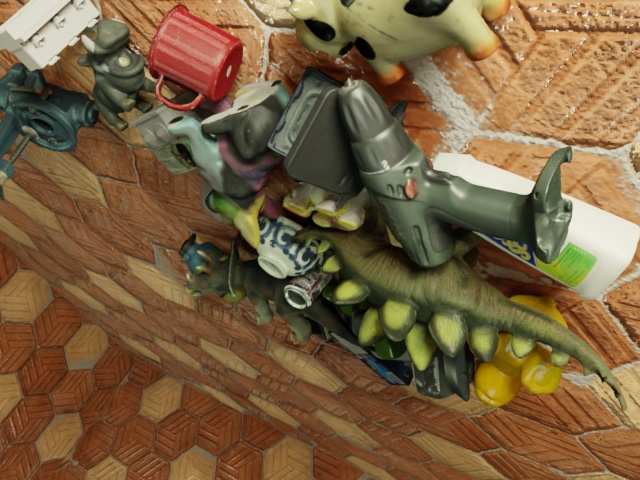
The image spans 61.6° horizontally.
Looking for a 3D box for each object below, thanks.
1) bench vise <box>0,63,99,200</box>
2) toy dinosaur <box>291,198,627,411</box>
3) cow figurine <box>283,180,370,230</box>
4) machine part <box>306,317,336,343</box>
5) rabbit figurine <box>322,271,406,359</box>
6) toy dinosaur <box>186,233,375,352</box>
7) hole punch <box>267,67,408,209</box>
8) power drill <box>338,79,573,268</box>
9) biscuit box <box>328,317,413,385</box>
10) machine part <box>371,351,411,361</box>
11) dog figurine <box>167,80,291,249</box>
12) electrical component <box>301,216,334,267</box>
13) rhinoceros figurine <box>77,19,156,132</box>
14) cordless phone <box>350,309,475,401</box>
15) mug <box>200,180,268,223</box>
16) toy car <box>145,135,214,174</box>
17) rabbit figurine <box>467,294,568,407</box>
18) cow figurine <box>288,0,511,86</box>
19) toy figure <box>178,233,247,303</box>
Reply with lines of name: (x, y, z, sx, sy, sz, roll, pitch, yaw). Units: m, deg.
bench vise: (-0.510, -0.195, 0.909, 0.224, 0.240, 0.128, 17, 149, -6)
toy dinosaur: (0.143, 0.062, 0.684, 0.472, 0.198, 0.104, 16, 151, 32)
cow figurine: (0.007, -0.072, 0.734, 0.068, 0.098, 0.167, 29, 172, -29)
machine part: (0.002, 0.189, 1.183, 0.084, 0.039, 0.139, 66, 154, 0)
rabbit figurine: (0.076, 0.113, 0.927, 0.159, 0.121, 0.170, 39, 167, -24)
toy dinosaur: (-0.071, 0.097, 1.042, 0.405, 0.131, 0.192, 12, 148, 29)
hole punch: (0.013, -0.120, 0.606, 0.115, 0.142, 0.092, 18, -160, -35)
power drill: (0.130, -0.055, 0.527, 0.208, 0.086, 0.231, 7, 138, 34)
biscuit box: (0.115, 0.226, 1.124, 0.202, 0.063, 0.059, 41, 151, -18)
machine part: (0.168, 0.182, 0.983, 0.079, 0.079, 0.243, 44, 151, -21)
dog figurine: (-0.092, -0.093, 0.731, 0.192, 0.108, 0.219, -1, 132, 27)
electrical component: (-0.002, -0.003, 0.885, 0.075, 0.048, 0.119, 25, 151, 14)
rhinoceros figurine: (-0.294, -0.240, 0.782, 0.112, 0.073, 0.190, 46, 153, -2)
cordless phone: (0.139, 0.167, 0.817, 0.184, 0.089, 0.146, 1, 118, 21)
mug: (-0.124, -0.075, 0.860, 0.109, 0.081, 0.107, 42, 139, -13)
toy car: (-0.208, -0.143, 0.858, 0.202, 0.056, 0.073, 4, 141, 41)
rabbit figurine: (0.265, 0.158, 0.760, 0.122, 0.162, 0.173, 22, 129, 16)
cow figurine: (0.049, -0.204, 0.468, 0.195, 0.085, 0.127, 3, 147, 47)
toy figure: (-0.231, 0.066, 1.187, 0.180, 0.089, 0.082, 36, 160, -13)
